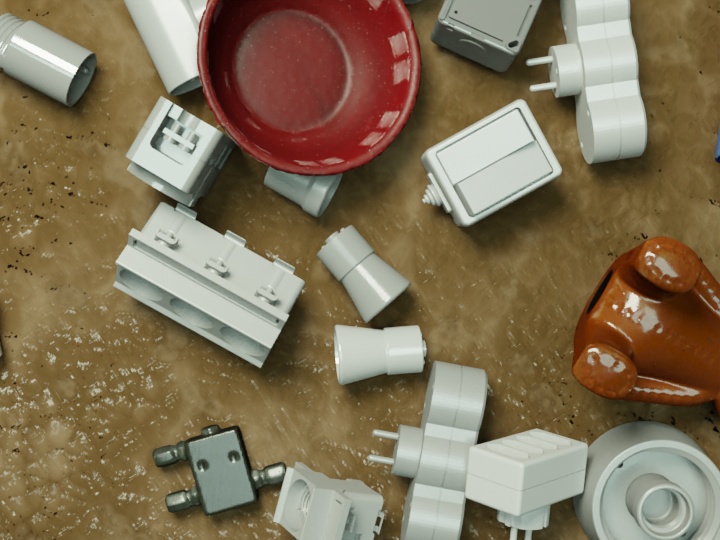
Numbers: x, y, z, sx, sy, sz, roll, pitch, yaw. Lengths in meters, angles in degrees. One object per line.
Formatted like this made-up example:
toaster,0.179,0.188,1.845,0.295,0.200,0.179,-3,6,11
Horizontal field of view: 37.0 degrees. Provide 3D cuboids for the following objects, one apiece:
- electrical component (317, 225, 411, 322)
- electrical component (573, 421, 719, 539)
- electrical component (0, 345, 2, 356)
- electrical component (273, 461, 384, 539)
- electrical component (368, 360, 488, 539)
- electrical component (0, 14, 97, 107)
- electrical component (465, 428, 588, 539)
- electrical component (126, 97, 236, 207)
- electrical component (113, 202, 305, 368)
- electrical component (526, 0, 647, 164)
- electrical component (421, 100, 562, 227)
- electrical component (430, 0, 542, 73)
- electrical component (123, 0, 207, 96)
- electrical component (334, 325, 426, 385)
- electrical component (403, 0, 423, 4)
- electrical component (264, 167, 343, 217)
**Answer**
electrical component,0.000,0.000,0.786,0.044,0.044,0.065,-41,87,1
electrical component,0.214,0.169,0.783,0.108,0.060,0.108,0,92,0
electrical component,-0.285,0.044,0.788,0.040,0.040,0.046,-11,98,0
electrical component,-0.021,0.172,0.777,0.064,0.081,0.042,12,94,-30
electrical component,0.044,0.134,0.785,0.074,0.052,0.138,11,92,-1
electrical component,-0.237,-0.156,0.777,0.081,0.043,0.043,28,92,-1
electrical component,0.118,0.161,0.768,0.047,0.083,0.075,12,101,43
electrical component,-0.126,-0.081,0.758,0.050,0.089,0.055,31,92,-1
electrical component,-0.106,0.009,0.771,0.121,0.078,0.063,29,62,-1
electrical component,0.157,-0.145,0.774,0.074,0.052,0.138,-9,92,0
electrical component,0.088,-0.073,0.773,0.096,0.061,0.061,-29,92,1
electrical component,0.098,-0.199,0.771,0.062,0.061,0.096,24,84,-1
electrical component,-0.119,-0.178,0.776,0.079,0.044,0.077,-26,92,1
electrical component,0.015,0.060,0.789,0.065,0.044,0.044,-4,92,-5
electrical component,0.035,-0.215,0.766,0.043,0.062,0.043,0,92,0
electrical component,-0.042,-0.066,0.784,0.046,0.040,0.040,28,92,4
